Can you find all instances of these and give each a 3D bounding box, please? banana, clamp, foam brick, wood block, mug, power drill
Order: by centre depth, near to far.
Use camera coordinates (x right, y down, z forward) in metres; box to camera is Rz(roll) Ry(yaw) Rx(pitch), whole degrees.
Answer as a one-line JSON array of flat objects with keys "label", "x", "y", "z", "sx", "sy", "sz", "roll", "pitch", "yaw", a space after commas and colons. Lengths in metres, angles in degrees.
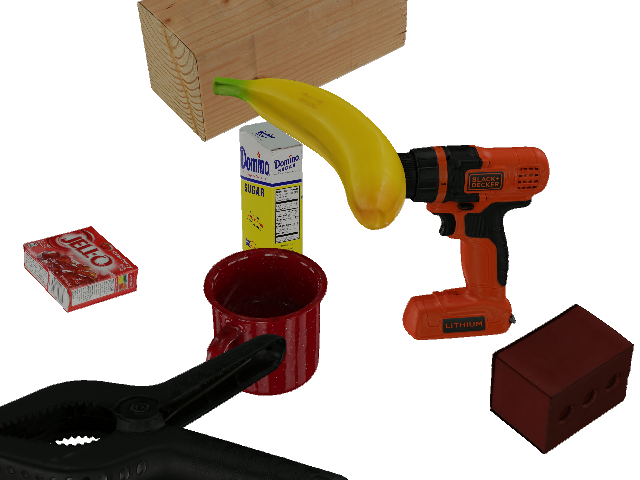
[{"label": "clamp", "x": -0.096, "y": 0.102, "z": 0.593, "sx": 0.210, "sy": 0.036, "sz": 0.164, "roll": -1, "pitch": 24, "yaw": -9}, {"label": "banana", "x": 0.006, "y": -0.058, "z": 0.652, "sx": 0.069, "sy": 0.037, "sz": 0.198, "roll": -18, "pitch": 36, "yaw": -25}, {"label": "foam brick", "x": 0.154, "y": 0.088, "z": 0.683, "sx": 0.078, "sy": 0.053, "sz": 0.051, "roll": -27, "pitch": 42, "yaw": -27}, {"label": "mug", "x": -0.047, "y": 0.071, "z": 0.814, "sx": 0.093, "sy": 0.081, "sz": 0.117, "roll": 18, "pitch": 38, "yaw": 24}, {"label": "wood block", "x": -0.035, "y": -0.178, "z": 0.884, "sx": 0.205, "sy": 0.091, "sz": 0.090, "roll": -29, "pitch": 53, "yaw": -23}, {"label": "power drill", "x": 0.119, "y": 0.001, "z": 1.009, "sx": 0.184, "sy": 0.188, "sz": 0.057, "roll": -2, "pitch": 25, "yaw": -7}]

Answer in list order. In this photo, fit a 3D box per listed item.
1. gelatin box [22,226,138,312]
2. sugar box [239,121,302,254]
[{"label": "gelatin box", "x": -0.224, "y": 0.024, "z": 0.993, "sx": 0.073, "sy": 0.030, "sz": 0.089, "roll": -17, "pitch": 39, "yaw": -37}, {"label": "sugar box", "x": -0.057, "y": -0.038, "z": 1.224, "sx": 0.048, "sy": 0.176, "sz": 0.093, "roll": -14, "pitch": 27, "yaw": -23}]
